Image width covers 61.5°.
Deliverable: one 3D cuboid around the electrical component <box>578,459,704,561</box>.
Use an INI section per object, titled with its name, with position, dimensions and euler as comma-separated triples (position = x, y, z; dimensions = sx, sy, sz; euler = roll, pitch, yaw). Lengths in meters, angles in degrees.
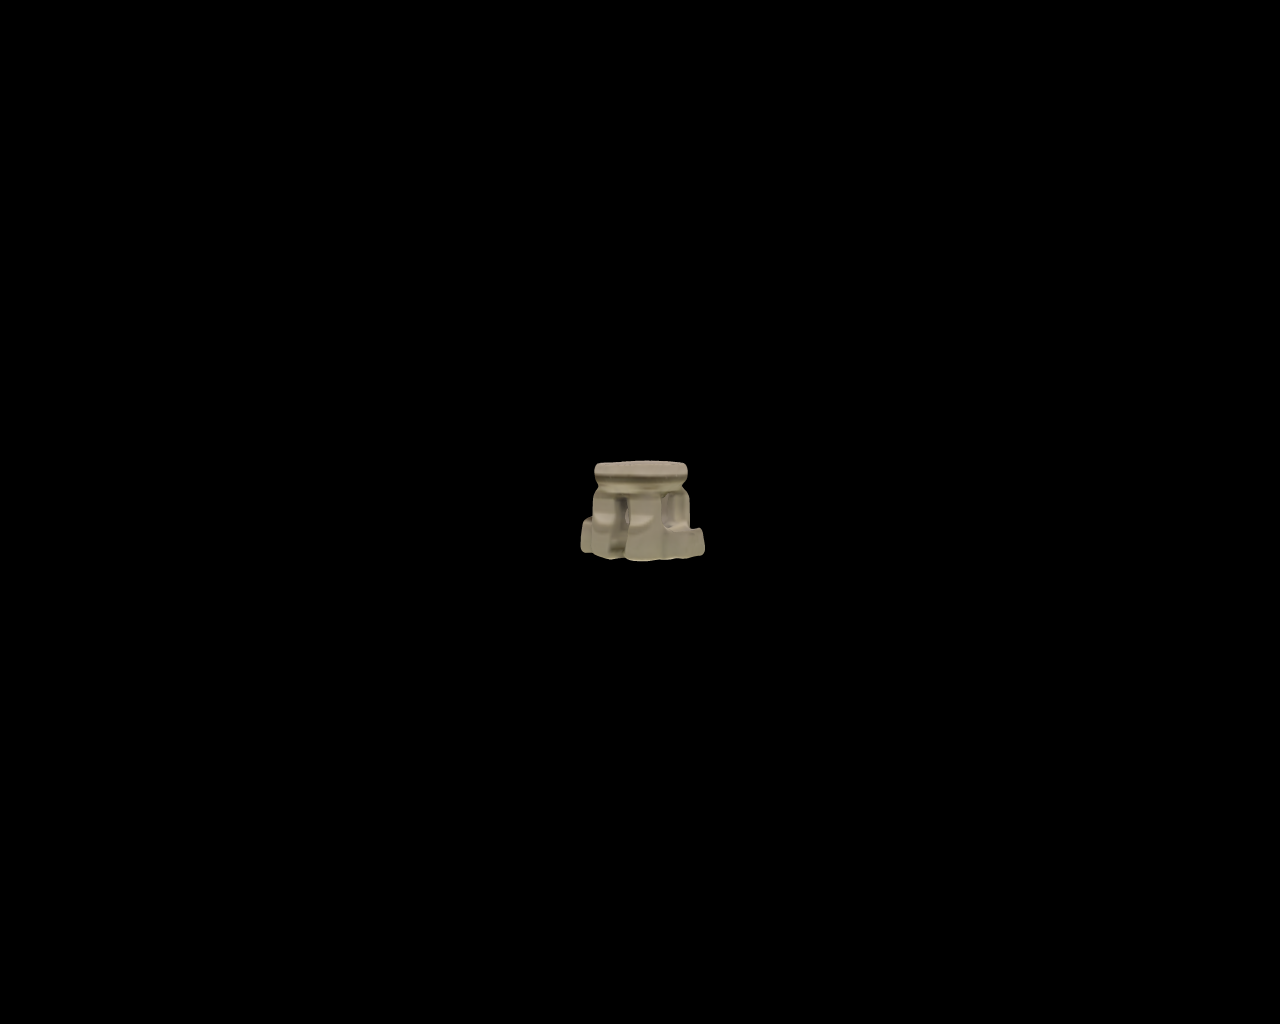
[electrical component]
position = 0.001, -0.003, 0.650
dimensions = 0.078, 0.057, 0.058
euler = 4, 6, 33
